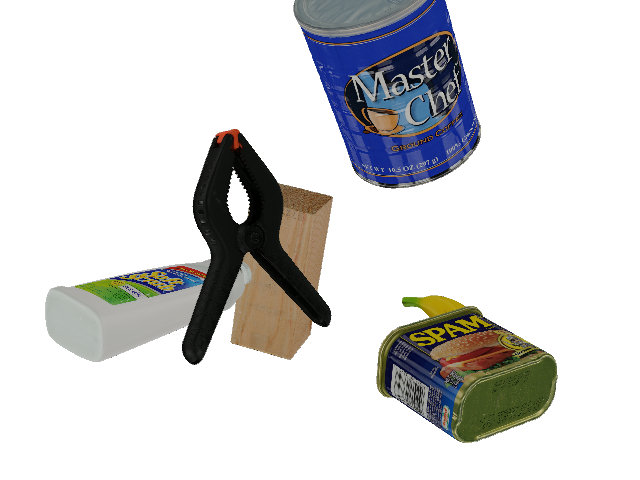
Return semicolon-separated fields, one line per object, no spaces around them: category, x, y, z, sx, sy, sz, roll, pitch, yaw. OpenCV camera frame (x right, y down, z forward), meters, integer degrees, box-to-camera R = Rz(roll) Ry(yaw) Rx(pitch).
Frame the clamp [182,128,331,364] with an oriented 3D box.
clamp;-0.062;0.002;0.996;0.164;0.210;0.036;-4;0;-39

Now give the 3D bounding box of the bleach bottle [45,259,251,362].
bleach bottle;-0.182;0.065;1.220;0.103;0.068;0.250;22;26;36

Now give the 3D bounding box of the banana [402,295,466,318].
banana;0.139;0.112;1.110;0.069;0.037;0.198;-25;31;6

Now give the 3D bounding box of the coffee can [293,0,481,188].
coffee can;0.051;-0.123;0.769;0.103;0.140;0.103;-14;40;12

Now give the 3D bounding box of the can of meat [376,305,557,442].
can of meat;0.106;0.095;0.761;0.101;0.057;0.084;-13;27;-33

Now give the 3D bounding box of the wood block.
wood block;-0.052;0.039;1.418;0.090;0.206;0.090;14;22;12
